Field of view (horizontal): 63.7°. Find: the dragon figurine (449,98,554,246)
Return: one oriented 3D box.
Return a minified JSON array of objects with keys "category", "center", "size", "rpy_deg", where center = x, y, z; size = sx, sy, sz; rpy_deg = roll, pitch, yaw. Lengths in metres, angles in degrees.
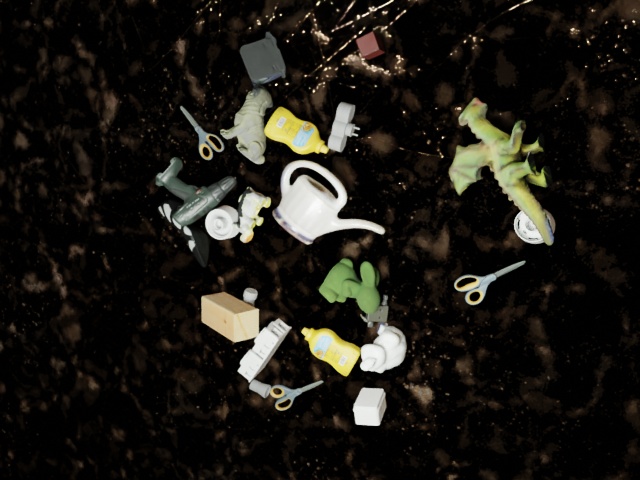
[{"category":"dragon figurine","center":[0.461,-0.178,1.354],"size":[0.241,0.123,0.409],"rpy_deg":[-7,93,42]}]

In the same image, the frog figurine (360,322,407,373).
[{"category":"frog figurine","center":[0.186,0.325,1.492],"size":[0.123,0.161,0.135],"rpy_deg":[32,109,9]}]

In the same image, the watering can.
[{"category":"watering can","center":[0.005,-0.076,1.516],"size":[0.349,0.105,0.221],"rpy_deg":[43,111,9]}]
